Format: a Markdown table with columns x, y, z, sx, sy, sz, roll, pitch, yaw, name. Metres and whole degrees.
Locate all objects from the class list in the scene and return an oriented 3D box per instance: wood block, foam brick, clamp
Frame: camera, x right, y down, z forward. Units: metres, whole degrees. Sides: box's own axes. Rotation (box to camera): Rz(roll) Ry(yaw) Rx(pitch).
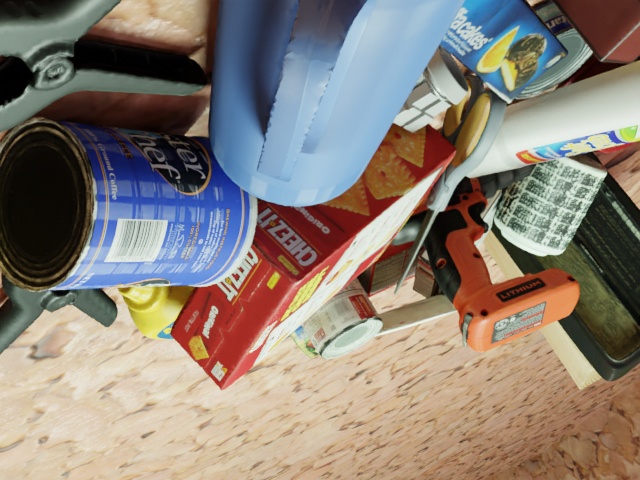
| x | y | z | sx | sy | sz | roll | pitch | yaw | name |
| --- | --- | --- | --- | --- | --- | --- | --- | --- | --- |
| 0.280 | 0.052 | 1.212 | 0.091 | 0.206 | 0.090 | -29 | 159 | -4 | wood block |
| 0.218 | -0.177 | 0.799 | 0.052 | 0.078 | 0.051 | -8 | 149 | -47 | foam brick |
| -0.142 | -0.098 | 0.567 | 0.209 | 0.036 | 0.164 | -28 | 158 | -15 | clamp |
| -0.206 | 0.039 | 0.787 | 0.120 | 0.039 | 0.172 | -27 | 156 | -24 | clamp |

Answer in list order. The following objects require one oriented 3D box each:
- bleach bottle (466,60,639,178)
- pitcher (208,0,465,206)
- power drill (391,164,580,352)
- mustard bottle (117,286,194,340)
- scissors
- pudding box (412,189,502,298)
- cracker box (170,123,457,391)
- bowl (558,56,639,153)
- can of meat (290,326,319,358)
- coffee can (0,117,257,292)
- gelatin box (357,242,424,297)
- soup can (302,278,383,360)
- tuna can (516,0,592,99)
| x | y | z | sx | sy | sz | roll | pitch | yaw | name |
| --- | --- | --- | --- | --- | --- | --- | --- | --- | --- |
| 0.215 | -0.102 | 0.932 | 0.251 | 0.068 | 0.102 | -16 | 170 | 9 | bleach bottle |
| -0.001 | -0.109 | 0.589 | 0.149 | 0.145 | 0.243 | -24 | 161 | -22 | pitcher |
| 0.149 | -0.002 | 0.953 | 0.184 | 0.188 | 0.057 | -23 | 143 | -11 | power drill |
| -0.107 | 0.046 | 0.904 | 0.096 | 0.058 | 0.191 | -40 | 157 | 16 | mustard bottle |
| 0.099 | -0.053 | 0.887 | 0.016 | 0.096 | 0.202 | 14 | 133 | -17 | scissors |
| 0.140 | 0.000 | 1.089 | 0.113 | 0.039 | 0.090 | -56 | 165 | -19 | pudding box |
| -0.005 | 0.001 | 0.835 | 0.213 | 0.072 | 0.164 | -38 | 168 | -41 | cracker box |
| 0.293 | -0.133 | 1.026 | 0.162 | 0.055 | 0.162 | -26 | 158 | -11 | bowl |
| 0.008 | 0.078 | 1.128 | 0.084 | 0.057 | 0.102 | -28 | 159 | 2 | can of meat |
| -0.123 | -0.020 | 0.674 | 0.103 | 0.103 | 0.140 | -43 | 155 | 29 | coffee can |
| 0.078 | 0.017 | 1.115 | 0.073 | 0.030 | 0.089 | -24 | 155 | -14 | gelatin box |
| 0.006 | 0.052 | 1.000 | 0.068 | 0.102 | 0.068 | -26 | 158 | -12 | soup can |
| 0.180 | -0.155 | 0.860 | 0.086 | 0.034 | 0.086 | -26 | 158 | -11 | tuna can |
